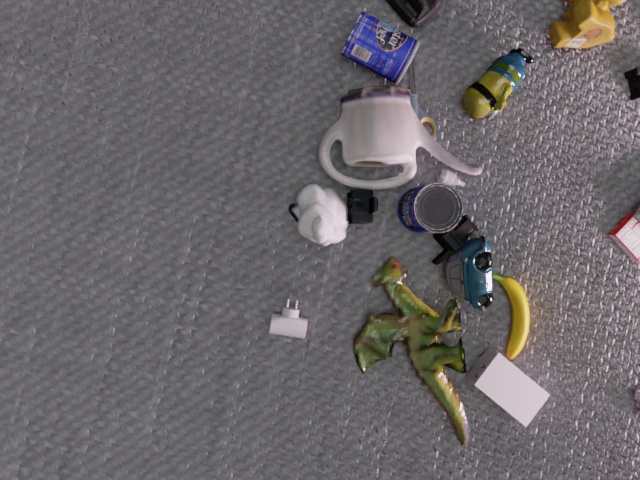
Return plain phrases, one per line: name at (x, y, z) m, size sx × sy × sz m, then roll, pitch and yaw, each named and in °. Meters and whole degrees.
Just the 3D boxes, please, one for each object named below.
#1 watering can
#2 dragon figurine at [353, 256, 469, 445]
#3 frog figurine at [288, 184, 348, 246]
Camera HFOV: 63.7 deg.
watering can at (0.168, -0.223, 1.108) m, size 0.348 × 0.104 × 0.225 m, roll -3°, pitch 88°, yaw -2°
dragon figurine at (0.194, 0.240, 1.122) m, size 0.242 × 0.122 × 0.411 m, roll -3°, pitch 87°, yaw 11°
frog figurine at (0.003, -0.054, 1.063) m, size 0.123 × 0.159 × 0.137 m, roll -26°, pitch 92°, yaw -6°
